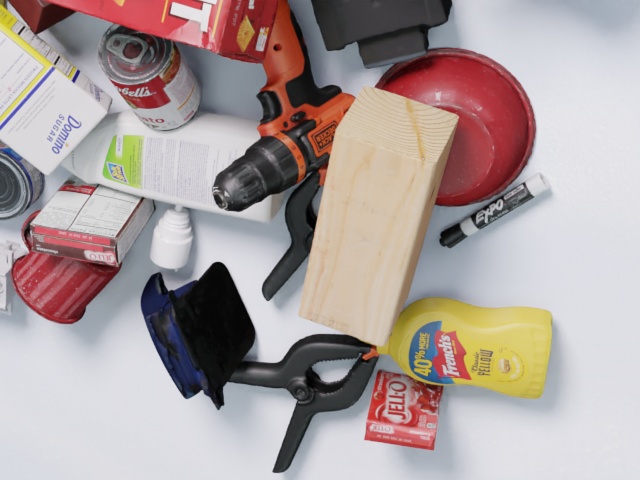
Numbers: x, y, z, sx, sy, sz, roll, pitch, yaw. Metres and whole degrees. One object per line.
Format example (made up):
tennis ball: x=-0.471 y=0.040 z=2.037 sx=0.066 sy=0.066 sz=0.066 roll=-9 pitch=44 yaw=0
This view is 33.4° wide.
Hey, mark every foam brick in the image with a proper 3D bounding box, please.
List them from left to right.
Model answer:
foam brick: x=-0.256 y=-0.236 z=0.959 sx=0.078 sy=0.052 sz=0.051 roll=50 pitch=151 yaw=1

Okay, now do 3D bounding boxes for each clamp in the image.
clamp: x=-0.028 y=0.152 z=1.159 sx=0.210 sy=0.036 sz=0.164 roll=-38 pitch=104 yaw=26
clamp: x=-0.007 y=0.001 z=1.071 sx=0.120 sy=0.039 sz=0.171 roll=-2 pitch=115 yaw=8

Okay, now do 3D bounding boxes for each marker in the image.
marker: x=0.165 y=-0.027 z=1.026 sx=0.121 sy=0.020 sz=0.020 roll=-33 pitch=107 yaw=27

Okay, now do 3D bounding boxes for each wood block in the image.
wood block: x=0.050 y=-0.018 z=0.955 sx=0.090 sy=0.090 sz=0.206 roll=19 pitch=128 yaw=9

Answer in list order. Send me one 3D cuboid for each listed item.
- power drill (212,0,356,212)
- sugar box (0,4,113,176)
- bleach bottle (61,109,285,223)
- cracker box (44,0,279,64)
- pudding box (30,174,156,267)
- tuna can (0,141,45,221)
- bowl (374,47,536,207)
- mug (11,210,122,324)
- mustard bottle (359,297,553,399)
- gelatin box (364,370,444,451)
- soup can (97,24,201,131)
power drill: x=-0.053 y=-0.137 z=0.936 sx=0.057 sy=0.184 sz=0.187 roll=-4 pitch=116 yaw=48
sugar box: x=-0.288 y=-0.150 z=0.980 sx=0.093 sy=0.048 sz=0.176 roll=-42 pitch=114 yaw=18
bleach bottle: x=-0.157 y=-0.090 z=1.042 sx=0.251 sy=0.068 sz=0.103 roll=13 pitch=114 yaw=10
cracker box: x=-0.127 y=-0.248 z=0.849 sx=0.214 sy=0.072 sz=0.164 roll=22 pitch=105 yaw=29
pudding box: x=-0.224 y=-0.023 z=1.064 sx=0.090 sy=0.113 sz=0.039 roll=11 pitch=126 yaw=8
tuna can: x=-0.334 y=-0.064 z=1.113 sx=0.086 sy=0.033 sz=0.086 roll=6 pitch=119 yaw=10
bowl: x=0.115 y=-0.092 z=0.981 sx=0.162 sy=0.055 sz=0.162 roll=6 pitch=119 yaw=10
mug: x=-0.268 y=0.018 z=1.118 sx=0.082 sy=0.093 sz=0.117 roll=-43 pitch=77 yaw=24
mustard bottle: x=0.135 y=0.105 z=1.083 sx=0.192 sy=0.058 sz=0.096 roll=7 pitch=125 yaw=10
gelatin box: x=0.089 y=0.177 z=1.115 sx=0.073 sy=0.089 sz=0.030 roll=8 pitch=121 yaw=8
soup can: x=-0.151 y=-0.149 z=0.963 sx=0.068 sy=0.068 sz=0.102 roll=4 pitch=162 yaw=11
